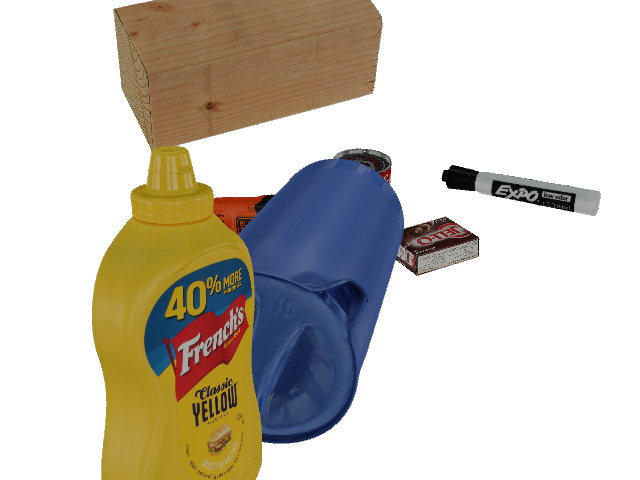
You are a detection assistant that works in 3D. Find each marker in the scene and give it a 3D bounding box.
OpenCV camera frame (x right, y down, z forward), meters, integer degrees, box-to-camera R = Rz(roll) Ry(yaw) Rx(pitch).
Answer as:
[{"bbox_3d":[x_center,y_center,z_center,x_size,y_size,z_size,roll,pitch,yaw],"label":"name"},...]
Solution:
[{"bbox_3d":[0.151,-0.039,0.812,0.121,0.020,0.020,13,5,24],"label":"marker"}]

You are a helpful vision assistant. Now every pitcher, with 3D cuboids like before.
[{"bbox_3d":[-0.019,0.035,0.800,0.149,0.145,0.242,10,27,12],"label":"pitcher"}]

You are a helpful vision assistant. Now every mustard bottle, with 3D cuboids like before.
[{"bbox_3d":[-0.073,0.047,0.550,0.058,0.192,0.096,12,20,37],"label":"mustard bottle"}]

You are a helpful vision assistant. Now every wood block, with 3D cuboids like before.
[{"bbox_3d":[-0.061,-0.160,0.913,0.205,0.090,0.091,-17,-36,-18],"label":"wood block"}]

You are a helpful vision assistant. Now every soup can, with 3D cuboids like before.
[{"bbox_3d":[0.047,-0.047,1.252,0.068,0.102,0.068,1,29,-1],"label":"soup can"}]

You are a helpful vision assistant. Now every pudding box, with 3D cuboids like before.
[{"bbox_3d":[0.167,0.007,1.595,0.113,0.039,0.090,-18,28,-21],"label":"pudding box"}]

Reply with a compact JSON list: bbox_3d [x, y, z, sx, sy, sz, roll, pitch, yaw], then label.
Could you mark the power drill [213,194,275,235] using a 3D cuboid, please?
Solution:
[{"bbox_3d":[-0.024,0.047,1.025,0.185,0.188,0.057,2,12,29],"label":"power drill"}]
